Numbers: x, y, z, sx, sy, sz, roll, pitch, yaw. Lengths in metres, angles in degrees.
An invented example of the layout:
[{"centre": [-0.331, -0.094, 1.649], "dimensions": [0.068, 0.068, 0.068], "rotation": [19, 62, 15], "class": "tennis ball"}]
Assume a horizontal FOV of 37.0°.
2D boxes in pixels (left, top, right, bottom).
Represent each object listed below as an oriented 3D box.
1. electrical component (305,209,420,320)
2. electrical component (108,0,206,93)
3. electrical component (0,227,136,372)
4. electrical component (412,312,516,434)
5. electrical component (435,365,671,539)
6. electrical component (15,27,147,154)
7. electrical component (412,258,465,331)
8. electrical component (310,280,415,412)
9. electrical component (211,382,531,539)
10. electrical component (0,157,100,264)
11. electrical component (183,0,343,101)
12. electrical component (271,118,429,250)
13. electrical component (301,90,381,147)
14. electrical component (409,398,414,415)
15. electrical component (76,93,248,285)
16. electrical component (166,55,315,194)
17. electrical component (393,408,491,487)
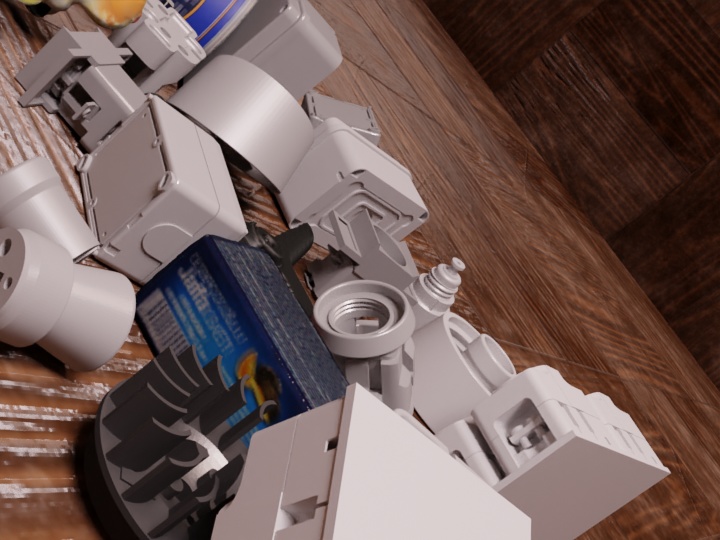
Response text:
[{"centre": [0.000, 0.000, 0.759], "dimensions": [0.081, 0.064, 0.042], "rotation": [39, 19, -35], "class": "electrical component"}, {"centre": [-0.141, -0.137, 0.697], "dimensions": [0.058, 0.057, 0.078], "rotation": [47, 16, -12], "class": "electrical component"}, {"centre": [-0.126, 0.012, 0.434], "dimensions": [0.055, 0.045, 0.045], "rotation": [32, 24, -46], "class": "electrical component"}, {"centre": [0.080, 0.081, 0.799], "dimensions": [0.108, 0.060, 0.108], "rotation": [45, 17, -18], "class": "electrical component"}, {"centre": [0.121, 0.129, 0.720], "dimensions": [0.186, 0.105, 0.060], "rotation": [27, 28, -54], "class": "electrical component"}, {"centre": [-0.153, -0.101, 0.615], "dimensions": [0.063, 0.042, 0.081], "rotation": [50, 17, -2], "class": "electrical component"}, {"centre": [0.054, 0.022, 0.840], "dimensions": [0.040, 0.078, 0.040], "rotation": [29, 28, -18], "class": "electrical component"}, {"centre": [0.002, 0.043, 0.590], "dimensions": [0.078, 0.058, 0.057], "rotation": [-77, 166, -53], "class": "electrical component"}, {"centre": [-0.001, 0.148, 0.349], "dimensions": [0.105, 0.060, 0.186], "rotation": [41, 40, -31], "class": "electrical component"}, {"centre": [-0.142, -0.020, 0.473], "dimensions": [0.046, 0.040, 0.040], "rotation": [55, 16, -3], "class": "electrical component"}, {"centre": [-0.076, -0.156, 0.813], "dimensions": [0.057, 0.113, 0.078], "rotation": [45, 17, -29], "class": "electrical component"}, {"centre": [-0.009, -0.060, 0.841], "dimensions": [0.113, 0.078, 0.057], "rotation": [28, 30, -52], "class": "electrical component"}, {"centre": [-0.023, -0.105, 0.910], "dimensions": [0.062, 0.061, 0.096], "rotation": [14, 22, -11], "class": "electrical component"}, {"centre": [0.000, 0.072, 0.640], "dimensions": [0.048, 0.048, 0.062], "rotation": [35, 15, -42], "class": "electrical component"}, {"centre": [-0.105, -0.042, 0.575], "dimensions": [0.061, 0.062, 0.096], "rotation": [36, 22, -41], "class": "electrical component"}, {"centre": [-0.082, -0.097, 0.738], "dimensions": [0.099, 0.064, 0.099], "rotation": [33, -19, 13], "class": "electrical component"}, {"centre": [0.029, 0.127, 0.564], "dimensions": [0.095, 0.059, 0.053], "rotation": [44, 18, -22], "class": "electrical component"}]
